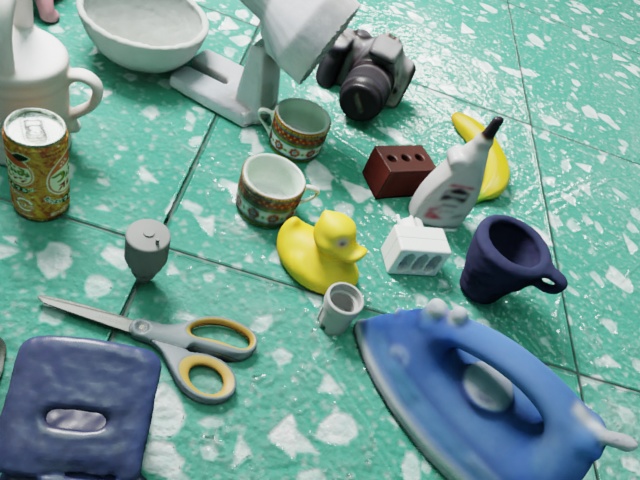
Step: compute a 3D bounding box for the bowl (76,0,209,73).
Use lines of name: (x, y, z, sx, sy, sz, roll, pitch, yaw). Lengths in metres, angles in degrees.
bowl: (-0.237, -0.277, 0.773, 0.168, 0.074, 0.167, 12, 48, -13)

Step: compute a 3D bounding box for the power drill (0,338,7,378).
power drill: (-0.265, 0.057, 0.377, 0.076, 0.208, 0.229, 3, 50, -19)

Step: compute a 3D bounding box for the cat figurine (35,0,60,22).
cat figurine: (-0.383, -0.381, 0.774, 0.067, 0.117, 0.127, 4, 50, -19)

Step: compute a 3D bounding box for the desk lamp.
desk lamp: (-0.072, -0.252, 0.722, 0.203, 0.213, 0.118, 28, 46, 3)

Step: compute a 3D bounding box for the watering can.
watering can: (-0.312, -0.174, 0.570, 0.173, 0.194, 0.100, -10, 55, -29)

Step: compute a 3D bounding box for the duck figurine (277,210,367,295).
duck figurine: (0.006, 0.002, 0.621, 0.104, 0.086, 0.078, 37, 47, 12)

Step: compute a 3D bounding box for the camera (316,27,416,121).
camera: (0.064, -0.250, 0.855, 0.143, 0.100, 0.137, 25, 46, 0)

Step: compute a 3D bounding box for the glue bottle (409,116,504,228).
glue bottle: (0.176, -0.084, 0.705, 0.078, 0.173, 0.037, 4, 50, -19)

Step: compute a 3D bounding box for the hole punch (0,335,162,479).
hole punch: (-0.177, 0.134, 0.428, 0.109, 0.091, 0.101, 10, 48, -14)

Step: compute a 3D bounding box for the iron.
iron: (0.147, 0.132, 0.527, 0.258, 0.141, 0.119, 41, 48, 15)

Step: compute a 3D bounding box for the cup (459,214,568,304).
cup: (0.217, 0.039, 0.669, 0.117, 0.095, 0.092, 36, 47, 10)
